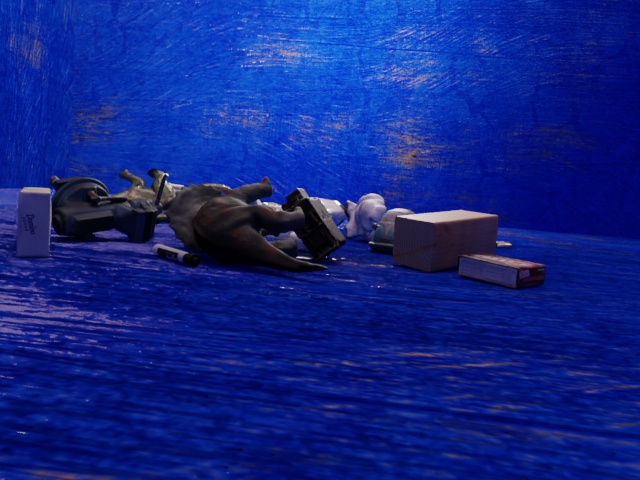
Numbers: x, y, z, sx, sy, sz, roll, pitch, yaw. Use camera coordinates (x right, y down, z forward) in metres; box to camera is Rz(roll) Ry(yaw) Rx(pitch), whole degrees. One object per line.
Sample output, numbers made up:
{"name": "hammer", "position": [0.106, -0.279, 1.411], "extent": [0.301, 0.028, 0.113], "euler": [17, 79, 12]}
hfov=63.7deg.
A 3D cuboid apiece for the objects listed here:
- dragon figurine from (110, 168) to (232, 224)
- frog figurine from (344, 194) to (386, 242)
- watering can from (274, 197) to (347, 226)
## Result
{"name": "dragon figurine", "position": [-0.456, -0.099, 1.440], "extent": [0.410, 0.119, 0.248], "euler": [-2, 33, -8]}
{"name": "frog figurine", "position": [0.143, -0.066, 1.403], "extent": [0.121, 0.140, 0.158], "euler": [33, -28, -22]}
{"name": "watering can", "position": [0.005, -0.084, 1.677], "extent": [0.348, 0.104, 0.224], "euler": [8, 5, 41]}
